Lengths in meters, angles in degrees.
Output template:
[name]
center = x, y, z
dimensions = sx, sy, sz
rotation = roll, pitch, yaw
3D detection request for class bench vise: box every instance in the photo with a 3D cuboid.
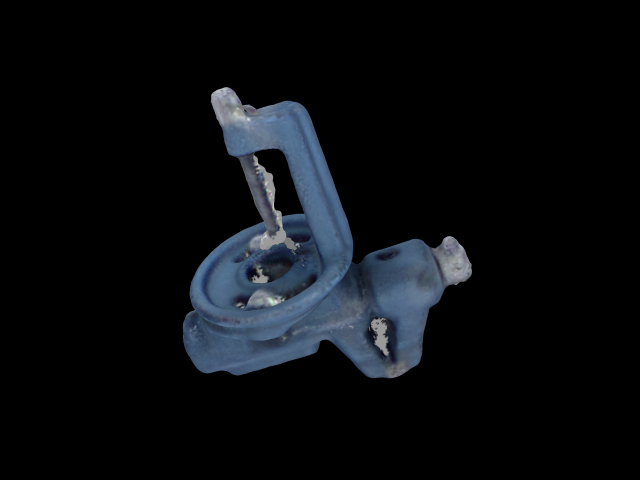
[bench vise]
center = -0.001, -0.004, 0.409
dimensions = 0.208, 0.220, 0.121
rotation = -13, 34, -20
